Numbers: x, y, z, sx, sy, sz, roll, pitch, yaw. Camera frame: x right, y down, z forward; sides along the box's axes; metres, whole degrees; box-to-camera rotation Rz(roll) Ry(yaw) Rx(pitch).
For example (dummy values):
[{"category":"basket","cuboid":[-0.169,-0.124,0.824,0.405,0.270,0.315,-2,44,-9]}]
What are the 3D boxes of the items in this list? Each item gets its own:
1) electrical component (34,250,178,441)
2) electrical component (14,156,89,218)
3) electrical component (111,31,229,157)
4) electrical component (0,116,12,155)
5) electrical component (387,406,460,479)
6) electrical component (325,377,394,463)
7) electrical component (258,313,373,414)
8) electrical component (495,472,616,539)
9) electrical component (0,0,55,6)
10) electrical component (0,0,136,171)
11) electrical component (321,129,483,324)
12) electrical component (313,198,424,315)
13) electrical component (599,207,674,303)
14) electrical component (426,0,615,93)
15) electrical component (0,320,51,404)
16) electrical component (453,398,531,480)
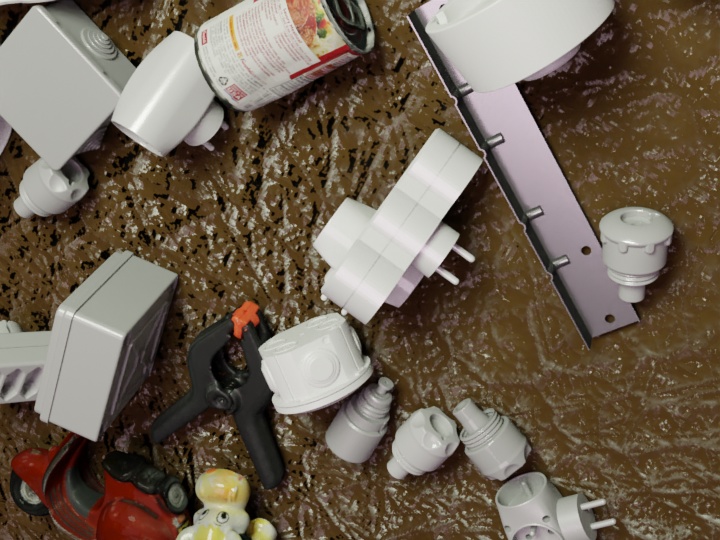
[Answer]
[{"category":"electrical component","cuboid":[-0.196,0.057,0.838,0.056,0.108,0.108,23,119,3]},{"category":"electrical component","cuboid":[-0.243,-0.062,0.833,0.062,0.043,0.043,-31,102,29]},{"category":"electrical component","cuboid":[-0.123,-0.114,0.761,0.043,0.077,0.079,27,171,43]},{"category":"electrical component","cuboid":[-0.310,-0.097,0.808,0.099,0.099,0.064,-35,94,28]},{"category":"electrical component","cuboid":[0.045,0.138,0.837,0.043,0.043,0.062,38,121,-3]},{"category":"electrical component","cuboid":[0.004,0.115,0.841,0.040,0.040,0.078,31,119,2]},{"category":"electrical component","cuboid":[-0.035,0.071,0.810,0.080,0.080,0.051,-17,103,24]},{"category":"electrical component","cuboid":[0.156,0.195,0.828,0.079,0.044,0.077,-21,106,25]},{"category":"electrical component","cuboid":[-0.219,-0.226,0.742,0.138,0.052,0.073,0,114,18]},{"category":"electrical component","cuboid":[-0.217,-0.137,0.786,0.100,0.048,0.099,-39,99,29]},{"category":"electrical component","cuboid":[0.042,-0.020,0.729,0.074,0.052,0.138,36,85,-1]},{"category":"electrical component","cuboid":[0.000,0.000,0.785,0.077,0.043,0.079,36,120,-1]},{"category":"electrical component","cuboid":[0.185,-0.008,0.723,0.048,0.048,0.062,5,123,15]},{"category":"electrical component","cuboid":[0.101,-0.150,0.649,0.108,0.108,0.060,-27,110,26]},{"category":"electrical component","cuboid":[-0.295,0.068,0.899,0.075,0.083,0.047,52,126,34]},{"category":"electrical component","cuboid":[0.096,0.125,0.815,0.043,0.043,0.062,-37,98,28]}]
